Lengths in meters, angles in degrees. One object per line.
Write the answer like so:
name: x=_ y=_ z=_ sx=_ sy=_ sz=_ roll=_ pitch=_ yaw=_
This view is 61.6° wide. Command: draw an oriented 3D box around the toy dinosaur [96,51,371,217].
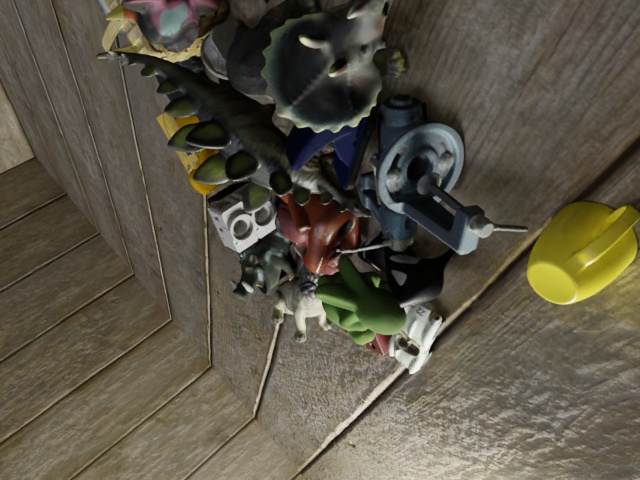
toy dinosaur: x=-0.117 y=-0.168 z=0.809 sx=0.472 sy=0.198 sz=0.105 roll=38 pitch=148 yaw=10

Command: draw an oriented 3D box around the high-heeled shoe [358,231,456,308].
high-heeled shoe: x=0.100 y=0.051 z=0.810 sx=0.249 sy=0.145 sz=0.086 roll=-7 pitch=115 yaw=58

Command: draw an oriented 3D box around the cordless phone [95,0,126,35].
cordless phone: x=-0.344 y=-0.470 z=0.972 sx=0.184 sy=0.089 sz=0.146 roll=-1 pitch=121 yaw=54

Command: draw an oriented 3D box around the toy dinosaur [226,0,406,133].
toy dinosaur: x=-0.044 y=-0.222 z=0.663 sx=0.405 sy=0.192 sz=0.131 roll=17 pitch=134 yaw=48

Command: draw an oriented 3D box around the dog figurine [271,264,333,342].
dog figurine: x=-0.037 y=0.098 z=1.163 sx=0.173 sy=0.121 sz=0.190 roll=32 pitch=132 yaw=30

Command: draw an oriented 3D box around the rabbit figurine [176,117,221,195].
rabbit figurine: x=-0.220 y=-0.196 z=1.056 sx=0.173 sy=0.122 sz=0.162 roll=56 pitch=149 yaw=-3

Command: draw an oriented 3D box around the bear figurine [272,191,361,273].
bear figurine: x=-0.027 y=-0.062 z=0.903 sx=0.196 sy=0.120 sz=0.131 roll=40 pitch=147 yaw=26

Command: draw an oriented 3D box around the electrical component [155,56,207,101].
electrical component: x=-0.277 y=-0.329 z=1.056 sx=0.115 sy=0.058 sz=0.134 roll=54 pitch=154 yaw=-5

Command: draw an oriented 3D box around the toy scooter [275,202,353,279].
toy scooter: x=-0.002 y=-0.003 z=0.989 sx=0.183 sy=0.075 sz=0.135 roll=55 pitch=151 yaw=-8

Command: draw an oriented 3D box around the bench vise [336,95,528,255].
bench vise: x=0.123 y=-0.050 z=0.659 sx=0.241 sy=0.129 sz=0.223 roll=-130 pitch=40 yaw=-50

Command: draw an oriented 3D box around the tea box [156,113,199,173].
tea box: x=-0.278 y=-0.216 z=1.182 sx=0.098 sy=0.068 sz=0.169 roll=-1 pitch=121 yaw=59

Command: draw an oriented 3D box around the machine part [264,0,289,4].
machine part: x=-0.038 y=-0.331 z=0.664 sx=0.039 sy=0.084 sz=0.139 roll=34 pitch=176 yaw=-33

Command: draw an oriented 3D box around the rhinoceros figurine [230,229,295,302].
rhinoceros figurine: x=-0.107 y=0.041 z=1.092 sx=0.112 sy=0.190 sz=0.073 roll=38 pitch=164 yaw=-33

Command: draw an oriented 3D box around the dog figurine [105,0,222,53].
dog figurine: x=-0.188 y=-0.358 z=0.702 sx=0.109 sy=0.219 sz=0.191 roll=8 pitch=130 yaw=51

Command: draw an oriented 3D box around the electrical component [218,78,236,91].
electrical component: x=-0.156 y=-0.253 z=0.966 sx=0.119 sy=0.048 sz=0.074 roll=46 pitch=152 yaw=10

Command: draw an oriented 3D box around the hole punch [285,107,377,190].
hole punch: x=0.011 y=-0.141 z=0.702 sx=0.142 sy=0.092 sz=0.115 roll=-102 pitch=29 yaw=-63

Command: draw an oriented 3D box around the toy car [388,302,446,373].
toy car: x=0.165 y=0.167 z=0.942 sx=0.074 sy=0.056 sz=0.201 roll=40 pitch=151 yaw=25

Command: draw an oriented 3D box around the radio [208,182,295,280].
radio: x=-0.156 y=-0.017 z=1.218 sx=0.131 sy=0.073 sz=0.229 roll=8 pitch=129 yaw=54

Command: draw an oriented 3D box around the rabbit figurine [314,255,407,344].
rabbit figurine: x=0.075 y=0.095 z=0.880 sx=0.159 sy=0.121 sz=0.170 roll=43 pitch=168 yaw=-21
